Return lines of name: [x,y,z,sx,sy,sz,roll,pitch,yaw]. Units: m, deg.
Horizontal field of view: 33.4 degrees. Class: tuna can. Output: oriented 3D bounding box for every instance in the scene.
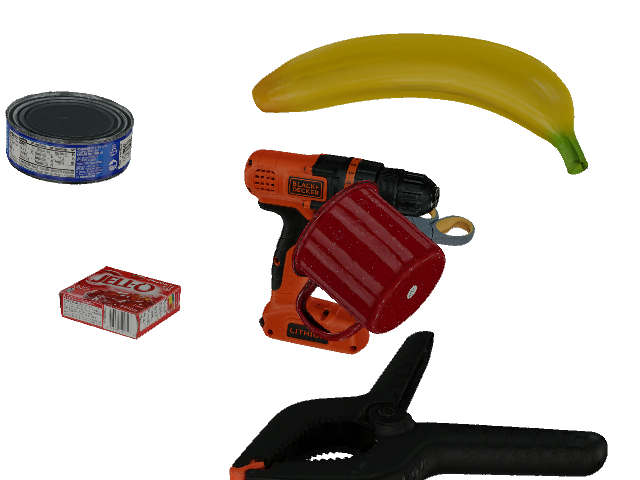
tuna can: [-0.172,-0.071,0.735,0.086,0.034,0.086,7,28,-4]

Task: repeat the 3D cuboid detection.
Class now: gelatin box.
gelatin box: [-0.188,0.056,1.004,0.089,0.030,0.073,14,24,23]

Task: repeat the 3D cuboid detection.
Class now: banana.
banana: [0.061,-0.090,0.619,0.198,0.069,0.037,12,-34,13]

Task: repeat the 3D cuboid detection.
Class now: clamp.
clamp: [0.036,0.109,0.621,0.209,0.036,0.165,-10,24,-26]

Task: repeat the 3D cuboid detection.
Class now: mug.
mug: [0.031,0.025,0.800,0.082,0.117,0.093,42,1,24]

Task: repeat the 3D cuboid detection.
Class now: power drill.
power drill: [0.015,0.010,1.012,0.185,0.188,0.057,10,21,17]

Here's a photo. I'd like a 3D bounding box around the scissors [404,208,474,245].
scissors: [0.103,-0.011,1.231,0.096,0.016,0.201,37,31,32]
